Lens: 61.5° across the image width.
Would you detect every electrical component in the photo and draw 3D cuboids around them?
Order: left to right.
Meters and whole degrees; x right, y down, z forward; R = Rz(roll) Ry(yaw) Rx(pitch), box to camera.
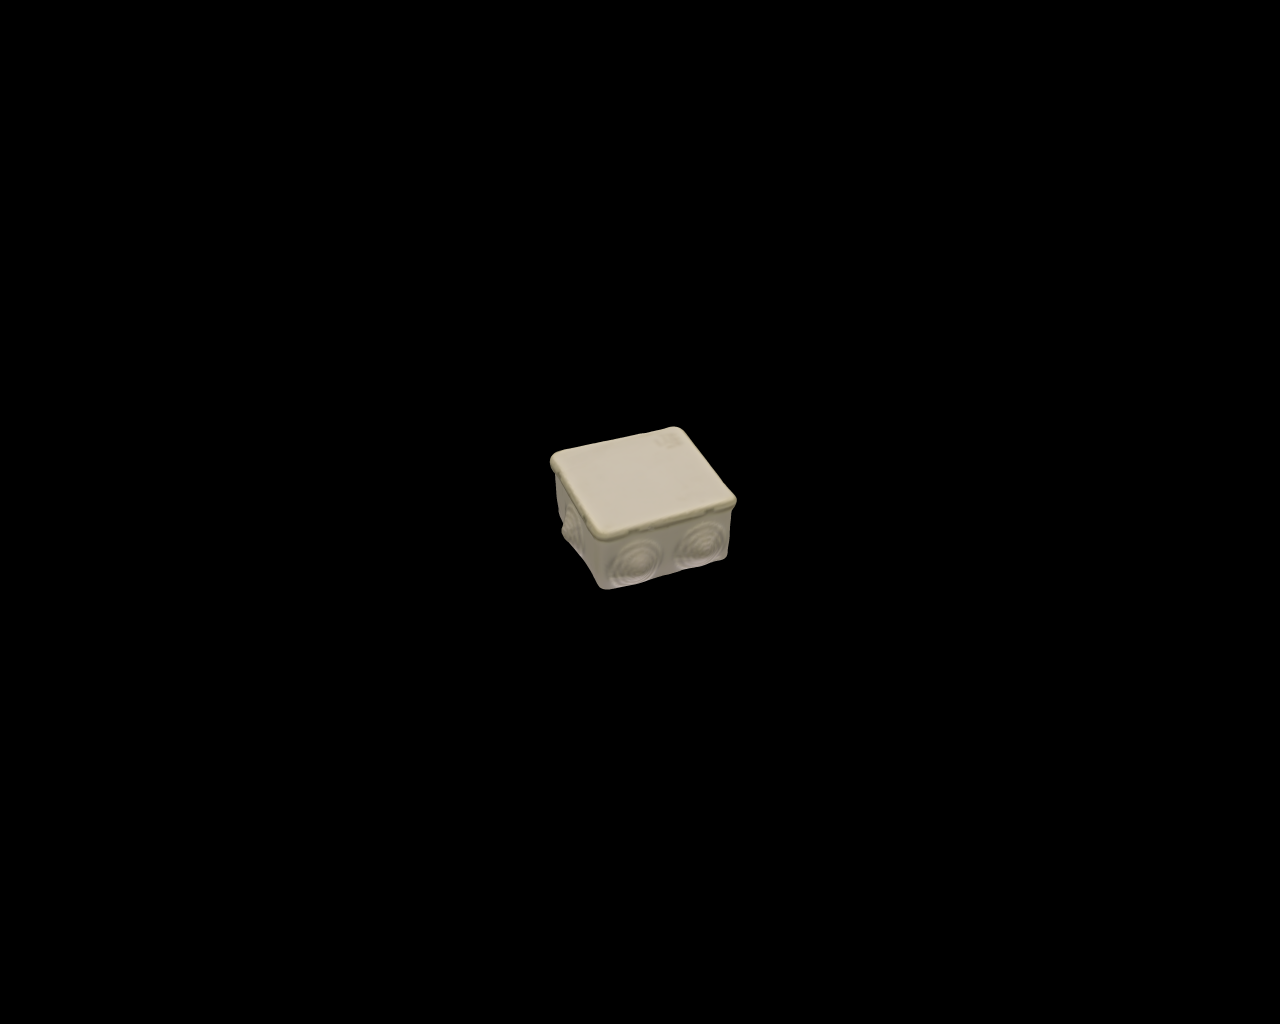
[{"bbox_3d":[0.001,-0.003,0.650,0.100,0.048,0.100,-14,40,-17],"label":"electrical component"}]
